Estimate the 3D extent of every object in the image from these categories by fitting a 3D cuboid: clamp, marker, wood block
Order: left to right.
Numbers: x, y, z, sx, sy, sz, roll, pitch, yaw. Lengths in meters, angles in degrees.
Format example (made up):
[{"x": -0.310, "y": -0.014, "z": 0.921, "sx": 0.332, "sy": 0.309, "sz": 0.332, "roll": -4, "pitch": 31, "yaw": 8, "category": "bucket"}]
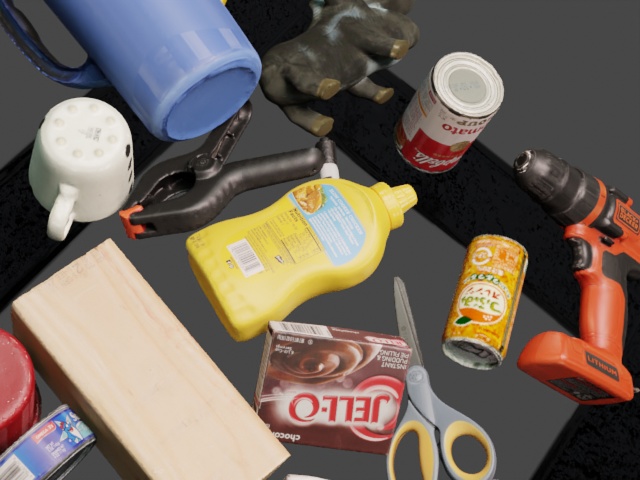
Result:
[{"x": -0.128, "y": 0.114, "z": 0.785, "sx": 0.090, "sy": 0.091, "sz": 0.206, "roll": -37, "pitch": 80, "yaw": -25, "category": "wood block"}, {"x": -0.083, "y": -0.051, "z": 0.884, "sx": 0.120, "sy": 0.039, "sz": 0.171, "roll": 26, "pitch": 58, "yaw": 40, "category": "clamp"}, {"x": 0.011, "y": -0.035, "z": 0.932, "sx": 0.020, "sy": 0.020, "sz": 0.121, "roll": 0, "pitch": 66, "yaw": -16, "category": "marker"}]

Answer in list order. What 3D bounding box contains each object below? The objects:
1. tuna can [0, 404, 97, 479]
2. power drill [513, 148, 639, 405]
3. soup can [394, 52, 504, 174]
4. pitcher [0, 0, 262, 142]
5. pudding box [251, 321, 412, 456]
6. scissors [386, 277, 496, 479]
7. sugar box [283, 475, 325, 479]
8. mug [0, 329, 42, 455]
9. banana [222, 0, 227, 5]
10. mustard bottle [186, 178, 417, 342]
[{"x": -0.198, "y": 0.157, "z": 0.749, "sx": 0.034, "sy": 0.086, "sz": 0.086, "roll": 45, "pitch": 63, "yaw": 5, "category": "tuna can"}, {"x": 0.220, "y": 0.033, "z": 0.908, "sx": 0.184, "sy": 0.057, "sz": 0.187, "roll": 30, "pitch": 63, "yaw": -28, "category": "power drill"}, {"x": 0.113, "y": -0.112, "z": 0.949, "sx": 0.068, "sy": 0.102, "sz": 0.068, "roll": 6, "pitch": 64, "yaw": -14, "category": "soup can"}, {"x": -0.165, "y": -0.196, "z": 0.893, "sx": 0.144, "sy": 0.149, "sz": 0.243, "roll": -25, "pitch": 71, "yaw": -36, "category": "pitcher"}, {"x": 0.007, "y": 0.114, "z": 0.828, "sx": 0.113, "sy": 0.039, "sz": 0.090, "roll": 9, "pitch": 101, "yaw": -9, "category": "pudding box"}, {"x": 0.098, "y": 0.121, "z": 0.870, "sx": 0.096, "sy": 0.016, "sz": 0.201, "roll": 0, "pitch": 63, "yaw": 16, "category": "scissors"}, {"x": 0.002, "y": 0.267, "z": 0.776, "sx": 0.093, "sy": 0.048, "sz": 0.176, "roll": 14, "pitch": 64, "yaw": -9, "category": "sugar box"}, {"x": -0.246, "y": 0.099, "z": 0.764, "sx": 0.093, "sy": 0.082, "sz": 0.117, "roll": 4, "pitch": 65, "yaw": -14, "category": "mug"}, {"x": -0.092, "y": -0.215, "z": 0.978, "sx": 0.069, "sy": 0.037, "sz": 0.197, "roll": 14, "pitch": 63, "yaw": -15, "category": "banana"}, {"x": -0.006, "y": 0.001, "z": 0.871, "sx": 0.191, "sy": 0.058, "sz": 0.096, "roll": -26, "pitch": 61, "yaw": -14, "category": "mustard bottle"}]
